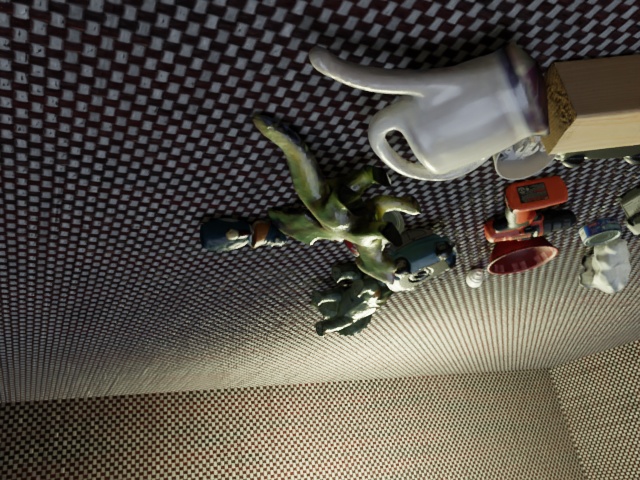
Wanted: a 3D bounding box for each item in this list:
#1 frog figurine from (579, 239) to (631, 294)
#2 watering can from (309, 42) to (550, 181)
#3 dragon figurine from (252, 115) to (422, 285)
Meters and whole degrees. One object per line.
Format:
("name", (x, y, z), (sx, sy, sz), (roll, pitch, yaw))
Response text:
("frog figurine", (0.734, 0.054, 1.290), (0.139, 0.124, 0.156), (-33, 157, -31))
("watering can", (0.153, -0.164, 0.627), (0.222, 0.106, 0.344), (-22, 152, 24))
("dragon figurine", (0.003, -0.042, 0.836), (0.406, 0.125, 0.240), (35, 144, -26))
